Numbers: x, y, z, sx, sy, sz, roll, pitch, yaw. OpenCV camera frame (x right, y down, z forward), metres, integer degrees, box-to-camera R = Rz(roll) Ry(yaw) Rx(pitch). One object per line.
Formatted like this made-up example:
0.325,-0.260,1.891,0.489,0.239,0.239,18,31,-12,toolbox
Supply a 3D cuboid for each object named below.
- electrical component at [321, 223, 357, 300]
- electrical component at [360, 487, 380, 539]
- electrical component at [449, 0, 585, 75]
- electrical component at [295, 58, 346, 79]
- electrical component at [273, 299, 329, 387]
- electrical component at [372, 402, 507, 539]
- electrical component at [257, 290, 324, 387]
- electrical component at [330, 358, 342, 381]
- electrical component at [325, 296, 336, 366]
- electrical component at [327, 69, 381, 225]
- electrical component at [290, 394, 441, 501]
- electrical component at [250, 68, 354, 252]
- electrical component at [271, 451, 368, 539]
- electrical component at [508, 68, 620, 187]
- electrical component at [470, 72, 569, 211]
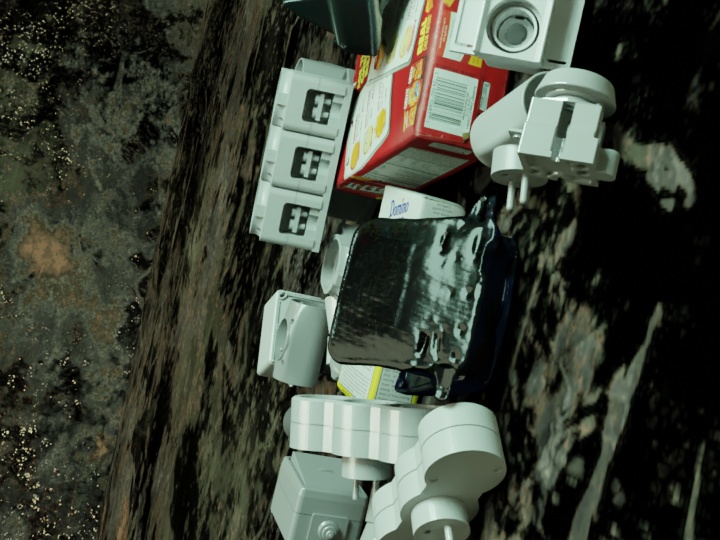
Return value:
0.000,0.000,0.961,0.089,0.056,0.050,-112,37,-61,electrical component
0.020,0.193,0.795,0.044,0.044,0.065,152,133,-68,electrical component
0.112,-0.194,0.707,0.063,0.079,0.121,1,-79,-78,electrical component
-0.037,-0.181,1.162,0.043,0.077,0.079,-123,47,-66,electrical component
-0.060,0.067,1.047,0.079,0.044,0.077,-155,78,-72,electrical component
0.051,0.156,0.698,0.073,0.052,0.138,-96,24,-44,electrical component
-0.070,0.078,1.123,0.061,0.062,0.096,136,142,-61,electrical component
0.001,0.069,0.934,0.043,0.043,0.062,-107,34,-58,electrical component
-0.012,0.059,0.988,0.044,0.044,0.065,150,125,-68,electrical component
-0.003,-0.120,1.051,0.108,0.056,0.108,118,157,-43,electrical component
0.005,0.133,0.785,0.138,0.052,0.073,0,86,41,electrical component
-0.055,-0.102,0.973,0.089,0.062,0.150,-113,35,-76,electrical component
-0.034,0.200,0.924,0.096,0.062,0.061,-145,68,-72,electrical component
0.122,-0.084,0.630,0.048,0.066,0.055,46,-122,-66,electrical component
0.105,-0.078,0.695,0.077,0.044,0.079,151,128,-68,electrical component
